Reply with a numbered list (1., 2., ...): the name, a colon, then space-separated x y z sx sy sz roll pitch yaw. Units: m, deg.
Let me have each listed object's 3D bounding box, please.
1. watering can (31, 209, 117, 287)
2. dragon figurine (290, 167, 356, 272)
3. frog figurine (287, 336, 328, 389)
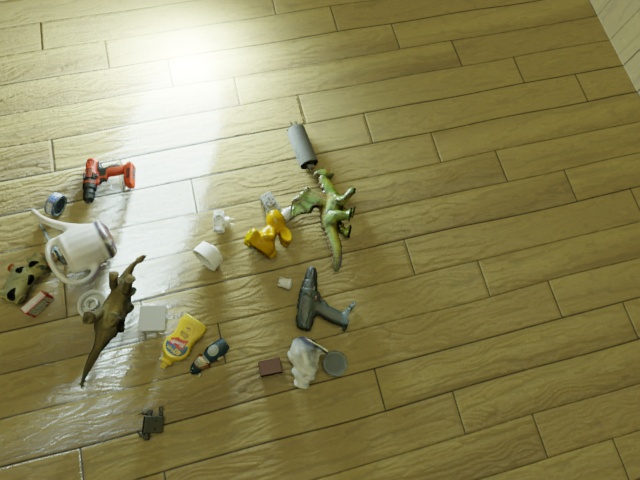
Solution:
1. watering can: -0.867 -0.003 1.828 0.226 0.102 0.351 -26 75 -24
2. dragon figurine: 0.006 -0.098 1.953 0.243 0.120 0.417 12 68 7
3. frog figurine: -0.060 0.416 1.756 0.138 0.121 0.161 23 77 38
